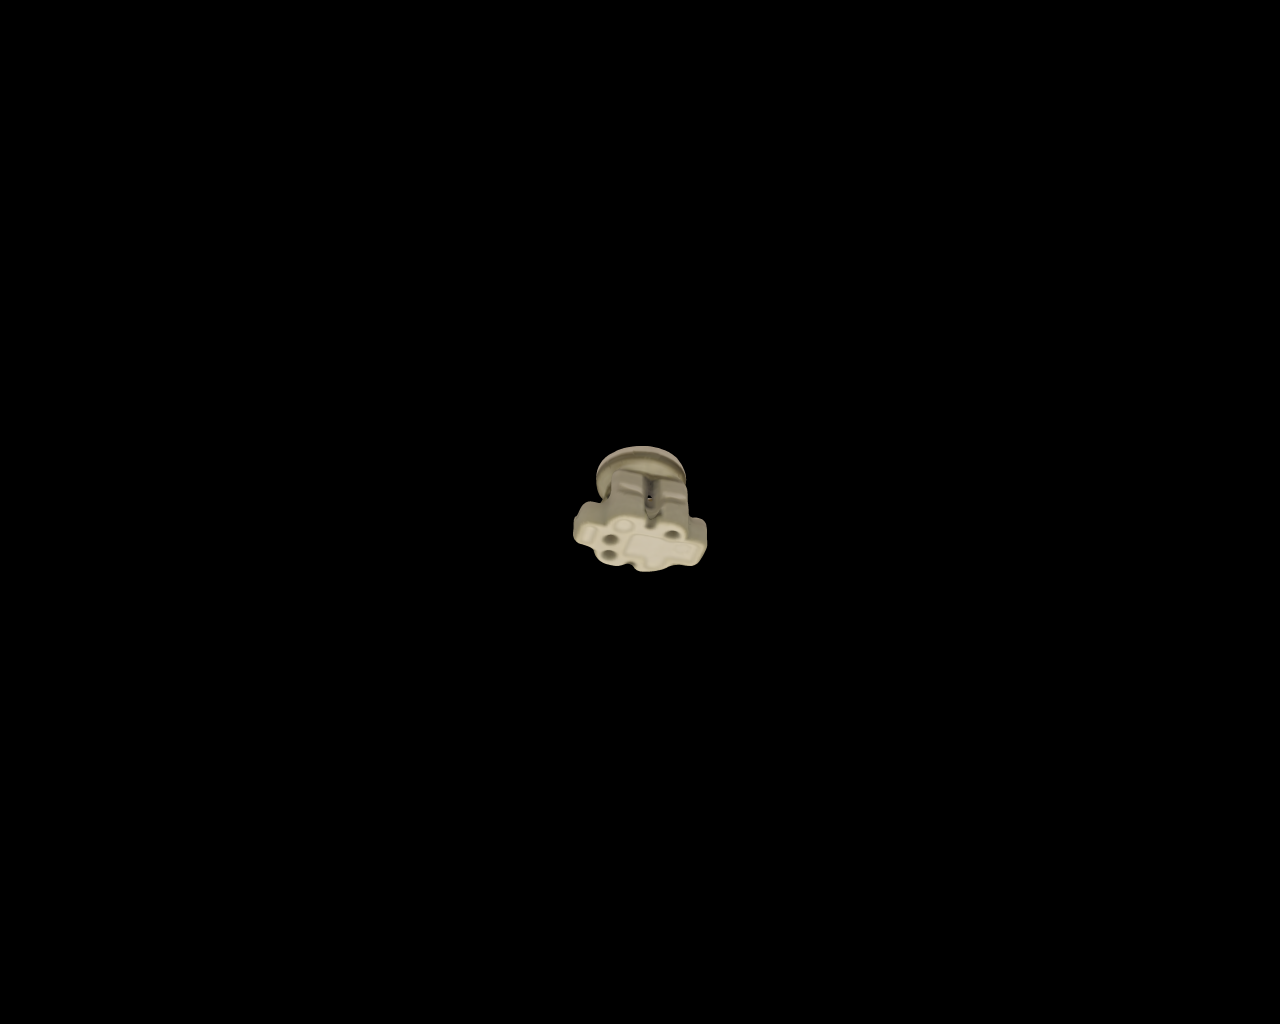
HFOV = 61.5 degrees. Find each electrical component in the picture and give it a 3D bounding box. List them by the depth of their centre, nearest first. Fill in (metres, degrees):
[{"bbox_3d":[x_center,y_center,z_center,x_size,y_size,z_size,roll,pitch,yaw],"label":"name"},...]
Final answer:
[{"bbox_3d":[0.001,-0.003,0.650,0.078,0.057,0.058,11,-39,-13],"label":"electrical component"}]
